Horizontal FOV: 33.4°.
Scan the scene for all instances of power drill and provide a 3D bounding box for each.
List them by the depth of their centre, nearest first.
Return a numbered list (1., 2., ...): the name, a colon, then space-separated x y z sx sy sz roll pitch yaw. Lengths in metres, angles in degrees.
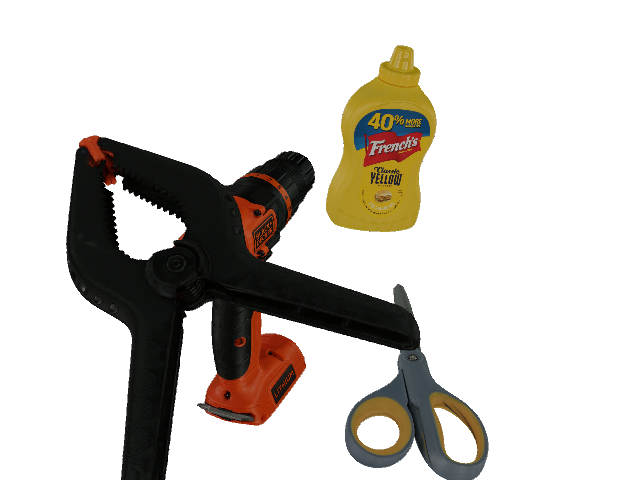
1. power drill: -0.051 0.037 0.856 0.057 0.188 0.184 10 31 24

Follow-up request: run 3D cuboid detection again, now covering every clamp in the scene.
1. clamp: -0.060 0.019 0.552 0.164 0.210 0.036 -25 -29 -11

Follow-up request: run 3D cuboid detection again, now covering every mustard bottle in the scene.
1. mustard bottle: 0.067 -0.104 1.085 0.096 0.192 0.058 3 27 -14

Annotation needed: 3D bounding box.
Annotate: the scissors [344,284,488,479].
1. scissors: 0.045 0.089 0.709 0.096 0.016 0.202 -5 32 -17
